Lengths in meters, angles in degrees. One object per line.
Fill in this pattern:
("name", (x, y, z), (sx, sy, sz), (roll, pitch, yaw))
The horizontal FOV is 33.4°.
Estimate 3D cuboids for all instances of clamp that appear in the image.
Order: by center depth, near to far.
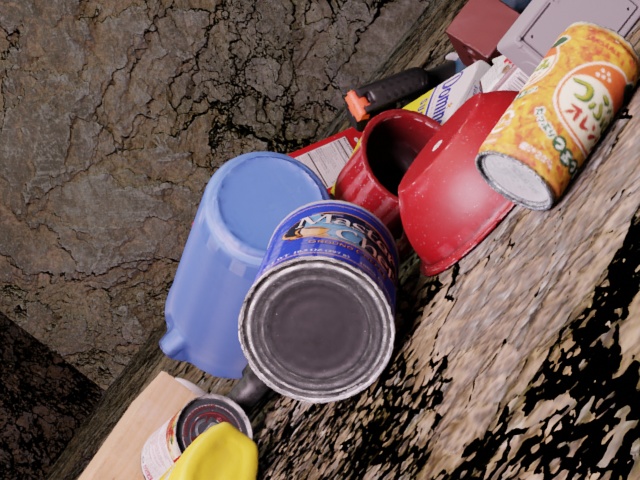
("clamp", (-0.048, 0.117, 0.923), (0.172, 0.039, 0.120), (-52, -13, 19))
("clamp", (0.096, -0.152, 1.095), (0.165, 0.036, 0.209), (-33, -8, 28))

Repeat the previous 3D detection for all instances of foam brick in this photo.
("foam brick", (0.159, -0.185, 0.988), (0.051, 0.053, 0.078), (-50, -26, 1))

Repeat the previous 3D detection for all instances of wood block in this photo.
("wood block", (-0.173, 0.233, 0.963), (0.091, 0.090, 0.205), (-44, 11, 50))

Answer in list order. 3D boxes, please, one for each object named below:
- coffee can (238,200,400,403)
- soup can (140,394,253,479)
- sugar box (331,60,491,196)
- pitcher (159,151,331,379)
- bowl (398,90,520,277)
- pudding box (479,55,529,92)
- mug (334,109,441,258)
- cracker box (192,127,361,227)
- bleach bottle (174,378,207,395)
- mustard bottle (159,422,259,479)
("coffee can", (0.004, 0.039, 0.751), (0.103, 0.103, 0.140), (-50, 7, 17))
("soup can", (-0.107, 0.178, 0.904), (0.068, 0.068, 0.102), (-56, 7, -35))
("sugar box", (0.090, -0.092, 0.987), (0.177, 0.048, 0.093), (-32, 24, 51))
("pitcher", (-0.055, 0.019, 0.958), (0.243, 0.145, 0.149), (116, 167, -61))
("bowl", (0.105, -0.053, 0.764), (0.162, 0.055, 0.162), (-51, 6, 7))
("pudding box", (0.179, -0.151, 0.865), (0.114, 0.039, 0.090), (-47, 7, 18))
("mug", (0.063, -0.040, 0.896), (0.082, 0.093, 0.117), (129, 140, -58))
("cracker box", (-0.028, -0.059, 1.281), (0.213, 0.072, 0.164), (-27, -6, -34))
("bleach bottle", (-0.186, 0.254, 1.065), (0.103, 0.068, 0.250), (-46, 11, 36))
("mustard bottle", (-0.121, 0.219, 0.816), (0.192, 0.058, 0.096), (-46, 12, 40))
